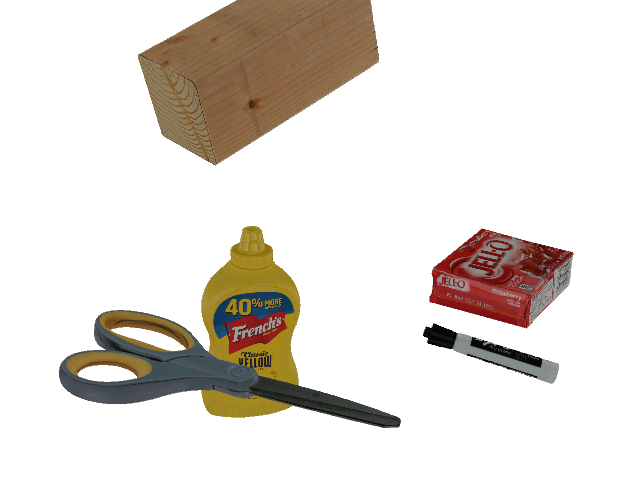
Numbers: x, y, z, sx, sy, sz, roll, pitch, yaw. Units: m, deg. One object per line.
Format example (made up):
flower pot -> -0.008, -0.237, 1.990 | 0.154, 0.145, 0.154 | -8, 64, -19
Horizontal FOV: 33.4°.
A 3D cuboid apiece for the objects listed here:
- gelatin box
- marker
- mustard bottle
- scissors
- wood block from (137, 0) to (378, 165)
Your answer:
gelatin box -> 0.129, 0.025, 0.756 | 0.073, 0.030, 0.089 | 16, 27, 28
marker -> 0.149, 0.099, 0.942 | 0.121, 0.020, 0.020 | 18, 2, 6
mustard bottle -> -0.068, 0.078, 1.045 | 0.096, 0.192, 0.058 | -3, 22, -13
scissors -> -0.064, 0.085, 0.605 | 0.202, 0.016, 0.096 | 20, 30, 31
wood block -> -0.053, -0.169, 0.996 | 0.205, 0.091, 0.090 | -35, 45, -26
